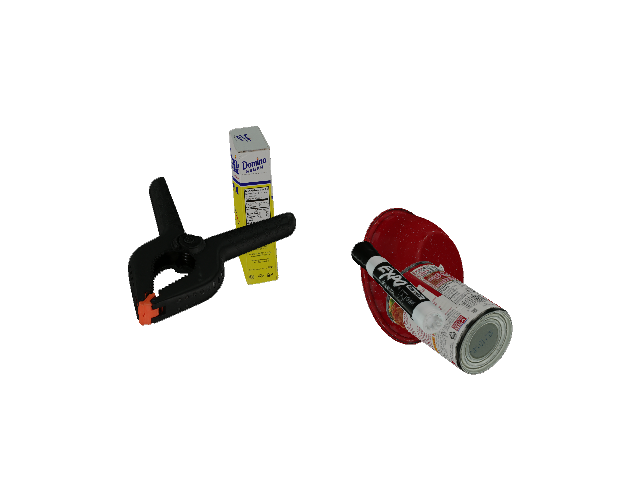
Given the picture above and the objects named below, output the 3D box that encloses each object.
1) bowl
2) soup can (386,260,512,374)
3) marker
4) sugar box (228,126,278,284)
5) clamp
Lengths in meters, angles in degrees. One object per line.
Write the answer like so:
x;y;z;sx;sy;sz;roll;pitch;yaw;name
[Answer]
0.117;0.038;1.231;0.055;0.162;0.161;-11;-7;40;bowl
0.118;0.070;0.982;0.068;0.068;0.102;0;24;-39;soup can
0.054;0.031;0.779;0.020;0.020;0.121;0;24;-26;marker
-0.084;-0.044;1.323;0.048;0.176;0.093;-9;24;-9;sugar box
-0.139;0.008;1.071;0.165;0.036;0.209;19;39;17;clamp
